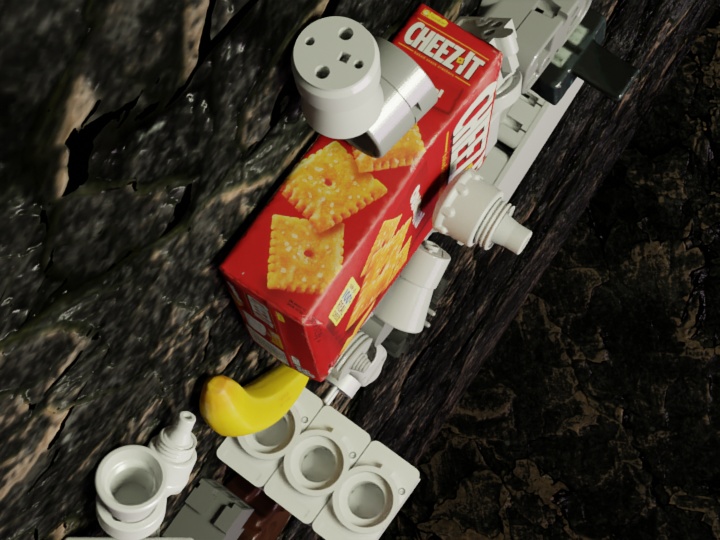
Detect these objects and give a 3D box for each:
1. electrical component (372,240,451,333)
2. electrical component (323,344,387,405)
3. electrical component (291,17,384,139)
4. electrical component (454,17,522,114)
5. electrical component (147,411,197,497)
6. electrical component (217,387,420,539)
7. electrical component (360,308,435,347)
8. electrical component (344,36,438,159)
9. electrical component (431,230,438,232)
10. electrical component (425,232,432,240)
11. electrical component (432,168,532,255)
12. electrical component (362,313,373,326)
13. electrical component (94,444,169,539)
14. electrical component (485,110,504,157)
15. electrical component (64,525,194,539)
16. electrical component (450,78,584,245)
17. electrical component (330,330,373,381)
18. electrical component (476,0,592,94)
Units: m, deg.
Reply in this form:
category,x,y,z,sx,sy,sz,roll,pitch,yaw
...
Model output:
category,x,y,z,sx,sy,sz,roll,pitch,yaw
electrical component,0.040,0.009,0.808,0.065,0.044,0.044,-64,166,17
electrical component,-0.012,0.102,1.083,0.079,0.043,0.077,-53,168,-11
electrical component,-0.011,-0.098,0.553,0.045,0.045,0.055,-53,167,-12
electrical component,0.086,-0.143,0.753,0.048,0.066,0.055,-49,133,-29
electrical component,-0.125,0.121,0.720,0.035,0.035,0.061,-33,152,-61
electrical component,-0.034,0.166,0.911,0.089,0.150,0.061,-53,168,-12
electrical component,0.037,0.026,0.997,0.052,0.074,0.138,-47,165,-36
electrical component,0.008,-0.097,0.613,0.047,0.055,0.055,-50,167,-9
electrical component,0.055,-0.064,0.857,0.066,0.048,0.055,-43,137,-28
electrical component,0.050,-0.051,0.917,0.062,0.043,0.043,-48,166,-36
electrical component,0.082,-0.033,0.701,0.048,0.062,0.048,-53,167,-18
electrical component,0.000,0.000,0.845,0.099,0.048,0.099,-47,165,-34
electrical component,-0.144,0.142,0.678,0.045,0.045,0.055,-47,166,-34
electrical component,0.093,-0.129,0.867,0.076,0.047,0.065,-53,167,-11
electrical component,-0.152,0.184,0.714,0.047,0.083,0.075,106,-16,-56
electrical component,0.130,-0.121,0.996,0.186,0.060,0.105,-59,167,16
electrical component,-0.027,0.049,0.796,0.043,0.081,0.043,-52,167,-17
electrical component,0.125,-0.188,0.801,0.095,0.059,0.053,-52,167,-14
